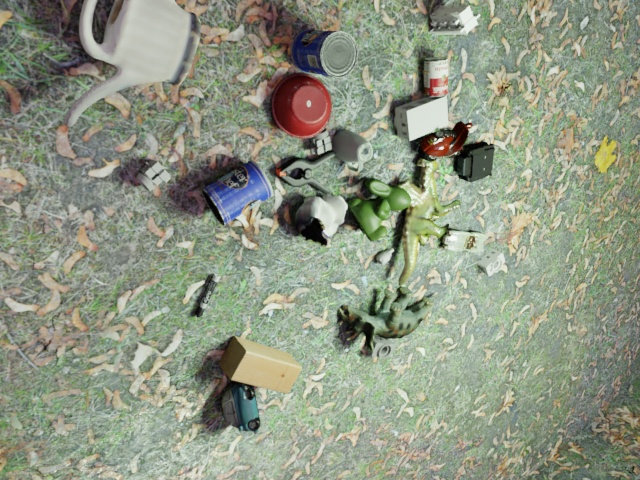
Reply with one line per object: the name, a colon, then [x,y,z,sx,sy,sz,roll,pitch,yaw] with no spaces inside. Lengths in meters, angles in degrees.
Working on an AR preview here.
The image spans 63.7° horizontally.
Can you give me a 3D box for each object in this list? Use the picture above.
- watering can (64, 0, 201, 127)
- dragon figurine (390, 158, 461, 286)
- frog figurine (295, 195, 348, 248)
watering can: [-0.363,-0.367,1.017,0.223,0.105,0.346,13,99,-37]
dragon figurine: [0.275,-0.077,1.585,0.241,0.123,0.411,30,88,-20]
frog figurine: [0.004,-0.071,1.404,0.135,0.122,0.163,50,42,-28]
